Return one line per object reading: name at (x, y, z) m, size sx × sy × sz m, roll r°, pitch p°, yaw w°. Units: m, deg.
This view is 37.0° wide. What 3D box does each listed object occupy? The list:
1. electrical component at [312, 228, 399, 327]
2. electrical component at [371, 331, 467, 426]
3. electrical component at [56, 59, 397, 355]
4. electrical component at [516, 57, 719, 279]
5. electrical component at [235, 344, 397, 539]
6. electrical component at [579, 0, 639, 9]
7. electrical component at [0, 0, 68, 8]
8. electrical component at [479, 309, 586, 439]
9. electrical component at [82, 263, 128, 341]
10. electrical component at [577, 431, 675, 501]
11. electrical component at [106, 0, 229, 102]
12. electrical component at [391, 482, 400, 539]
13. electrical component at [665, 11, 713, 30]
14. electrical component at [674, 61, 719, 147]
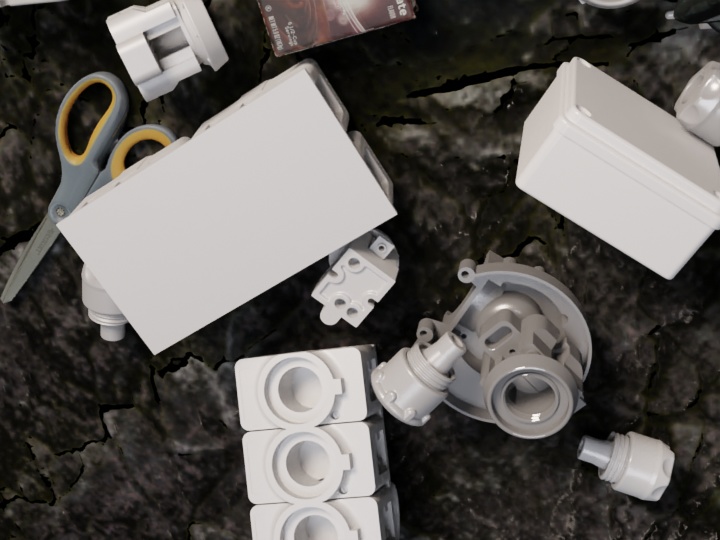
electrical component at (0.000, 0.000, 0.716) m, size 0.048 × 0.055 × 0.066 m, roll 36°, pitch 116°, yaw -8°
electrical component at (0.041, 0.066, 0.693) m, size 0.048 × 0.048 × 0.062 m, roll 41°, pitch 109°, yaw -10°
electrical component at (-0.083, -0.042, 0.696) m, size 0.186 × 0.060 × 0.105 m, roll -30°, pitch 107°, yaw 12°
electrical component at (0.152, -0.062, 0.630) m, size 0.109 × 0.108 × 0.056 m, roll 31°, pitch 119°, yaw -5°
electrical component at (-0.030, 0.131, 0.747) m, size 0.089 × 0.062 × 0.150 m, roll -7°, pitch 87°, yaw 13°
electrical component at (0.141, -0.179, 0.604) m, size 0.078 × 0.057 × 0.058 m, roll -14°, pitch 112°, yaw 16°
electrical component at (-0.214, -0.197, 0.661) m, size 0.095 × 0.053 × 0.059 m, roll -3°, pitch 115°, yaw 11°
electrical component at (0.107, 0.069, 0.673) m, size 0.078 × 0.057 × 0.058 m, roll 44°, pitch 115°, yaw -11°
electrical component at (-0.176, 0.020, 0.765) m, size 0.043 × 0.043 × 0.062 m, roll 10°, pitch 118°, yaw 5°
electrical component at (0.185, 0.133, 0.754) m, size 0.062 × 0.043 × 0.043 m, roll 18°, pitch 117°, yaw 3°
electrical component at (-0.117, -0.142, 0.663) m, size 0.057 × 0.078 × 0.058 m, roll -25°, pitch 111°, yaw -2°
electrical component at (-0.002, 0.185, 0.802) m, size 0.057 × 0.058 × 0.078 m, roll -4°, pitch 90°, yaw 11°
electrical component at (0.214, -0.156, 0.609) m, size 0.079 × 0.044 × 0.077 m, roll -1°, pitch 115°, yaw 11°
electrical component at (0.223, -0.092, 0.639) m, size 0.062 × 0.043 × 0.043 m, roll 31°, pitch 117°, yaw -6°
